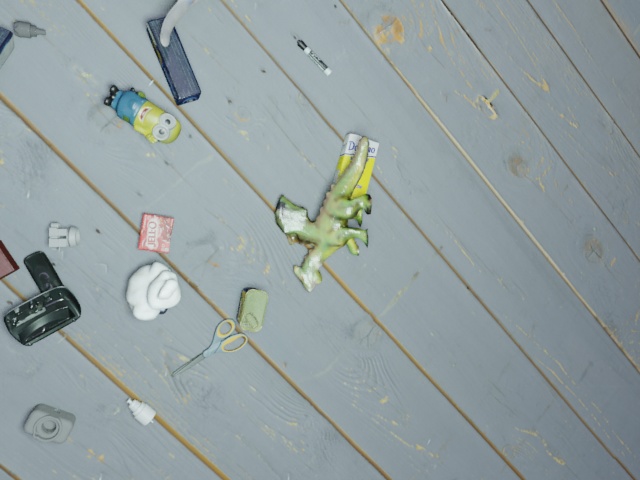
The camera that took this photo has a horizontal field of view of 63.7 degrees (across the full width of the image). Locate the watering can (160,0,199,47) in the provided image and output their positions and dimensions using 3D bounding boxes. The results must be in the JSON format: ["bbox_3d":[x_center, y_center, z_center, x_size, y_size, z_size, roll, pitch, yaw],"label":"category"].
[{"bbox_3d":[-0.325,-0.623,1.241,0.225,0.102,0.351,-14,76,-16],"label":"watering can"}]

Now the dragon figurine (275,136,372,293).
[{"bbox_3d":[0.004,-0.067,1.341,0.243,0.123,0.408,1,96,-5],"label":"dragon figurine"}]

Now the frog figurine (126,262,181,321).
[{"bbox_3d":[-0.386,0.122,1.188,0.122,0.159,0.138,27,82,-15],"label":"frog figurine"}]
